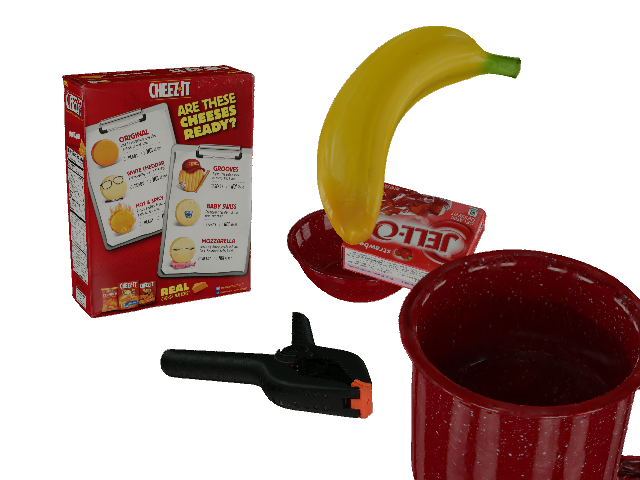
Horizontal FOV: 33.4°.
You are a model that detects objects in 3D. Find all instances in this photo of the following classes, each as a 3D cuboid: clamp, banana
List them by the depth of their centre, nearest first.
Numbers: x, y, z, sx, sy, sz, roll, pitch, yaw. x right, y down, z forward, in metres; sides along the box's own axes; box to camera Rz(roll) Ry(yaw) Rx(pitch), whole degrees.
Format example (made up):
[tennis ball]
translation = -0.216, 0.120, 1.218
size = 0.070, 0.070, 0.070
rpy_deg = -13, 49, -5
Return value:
[banana]
translation = 0.042, -0.071, 0.580
size = 0.070, 0.037, 0.197
rpy_deg = 25, 47, 21
[clamp]
translation = -0.020, 0.111, 0.961
size = 0.210, 0.036, 0.164
rpy_deg = 12, 22, 43

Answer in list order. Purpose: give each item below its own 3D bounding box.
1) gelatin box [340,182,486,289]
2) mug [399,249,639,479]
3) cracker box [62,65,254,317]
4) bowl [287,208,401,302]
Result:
[gelatin box]
translation = 0.069, -0.001, 0.787
size = 0.089, 0.073, 0.030
rpy_deg = 17, -39, 16
[mug]
translation = 0.088, 0.064, 0.408
size = 0.117, 0.081, 0.093
rpy_deg = 6, 37, 11
[cracker box]
translation = -0.148, -0.049, 0.986
size = 0.163, 0.214, 0.072
rpy_deg = -9, 20, -29
[bowl]
translation = 0.043, 0.022, 1.193
size = 0.162, 0.055, 0.162
rpy_deg = 1, 31, -1
